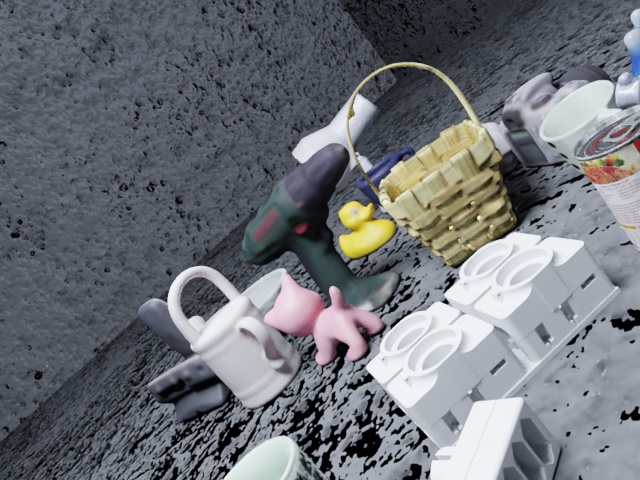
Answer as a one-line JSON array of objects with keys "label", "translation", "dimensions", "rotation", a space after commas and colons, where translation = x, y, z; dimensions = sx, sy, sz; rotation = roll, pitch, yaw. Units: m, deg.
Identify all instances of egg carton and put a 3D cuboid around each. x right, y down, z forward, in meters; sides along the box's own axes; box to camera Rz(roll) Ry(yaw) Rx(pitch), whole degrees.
[{"label": "egg carton", "translation": [0.223, -0.113, 0.865], "dimensions": [0.150, 0.069, 0.107], "rotation": [-34, 13, 22]}]

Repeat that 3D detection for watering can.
[{"label": "watering can", "translation": [-0.127, 0.123, 0.759], "dimensions": [0.172, 0.194, 0.101], "rotation": [-32, 15, 33]}]

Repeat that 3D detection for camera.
[{"label": "camera", "translation": [0.316, -0.175, 0.738], "dimensions": [0.137, 0.101, 0.143], "rotation": [-42, 12, -10]}]

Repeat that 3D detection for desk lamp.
[{"label": "desk lamp", "translation": [0.084, -0.155, 1.088], "dimensions": [0.203, 0.214, 0.118], "rotation": [-37, 13, 10]}]

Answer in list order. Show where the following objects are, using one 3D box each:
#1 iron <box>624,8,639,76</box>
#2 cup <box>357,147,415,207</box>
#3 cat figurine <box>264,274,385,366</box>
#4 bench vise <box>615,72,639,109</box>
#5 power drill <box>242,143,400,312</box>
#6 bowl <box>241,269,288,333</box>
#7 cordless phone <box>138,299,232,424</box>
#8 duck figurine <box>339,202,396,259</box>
[{"label": "iron", "translation": [0.388, -0.223, 0.596], "dimensions": [0.258, 0.141, 0.118], "rotation": [-43, 13, -14]}, {"label": "cup", "translation": [0.136, -0.098, 1.010], "dimensions": [0.118, 0.095, 0.091], "rotation": [-39, 12, 1]}, {"label": "cat figurine", "translation": [-0.005, 0.090, 0.697], "dimensions": [0.127, 0.118, 0.067], "rotation": [-26, 18, 48]}, {"label": "bench vise", "translation": [0.314, -0.167, 0.429], "dimensions": [0.207, 0.220, 0.122], "rotation": [-31, 15, 35]}, {"label": "power drill", "translation": [0.007, 0.003, 0.759], "dimensions": [0.229, 0.208, 0.076], "rotation": [-30, 16, 38]}, {"label": "bowl", "translation": [-0.098, 0.128, 0.942], "dimensions": [0.167, 0.075, 0.167], "rotation": [-37, 12, 10]}, {"label": "cordless phone", "translation": [-0.220, 0.175, 0.871], "dimensions": [0.147, 0.185, 0.094], "rotation": [-33, 14, 26]}, {"label": "duck figurine", "translation": [0.066, -0.023, 0.972], "dimensions": [0.104, 0.086, 0.078], "rotation": [-30, 15, 37]}]
